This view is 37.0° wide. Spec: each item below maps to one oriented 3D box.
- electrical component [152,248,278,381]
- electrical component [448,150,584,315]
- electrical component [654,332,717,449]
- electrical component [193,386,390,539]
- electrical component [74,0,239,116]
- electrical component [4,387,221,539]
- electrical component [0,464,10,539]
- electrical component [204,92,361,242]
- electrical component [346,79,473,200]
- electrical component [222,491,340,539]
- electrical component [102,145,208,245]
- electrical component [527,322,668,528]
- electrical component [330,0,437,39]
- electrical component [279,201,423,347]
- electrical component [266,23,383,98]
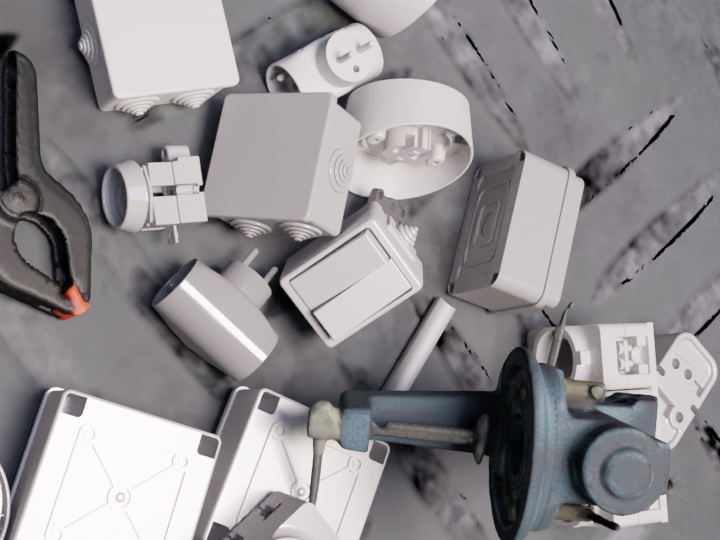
[{"bbox_3d":[-0.087,0.021,0.729,0.077,0.044,0.079,45,66,-16],"label":"electrical component"},{"bbox_3d":[0.120,-0.026,0.827,0.057,0.078,0.113,21,74,-21],"label":"electrical component"},{"bbox_3d":[0.240,0.100,0.885,0.053,0.059,0.095,47,65,-15],"label":"electrical component"},{"bbox_3d":[-0.050,0.147,0.724,0.109,0.056,0.108,28,71,-23],"label":"electrical component"},{"bbox_3d":[-0.138,-0.156,0.722,0.100,0.048,0.099,-13,89,-29],"label":"electrical component"},{"bbox_3d":[-0.156,0.139,0.669,0.109,0.056,0.108,22,74,-24],"label":"electrical component"},{"bbox_3d":[-0.252,0.136,0.613,0.099,0.064,0.099,4,82,-28],"label":"electrical component"},{"bbox_3d":[-0.052,-0.070,0.731,0.048,0.100,0.099,30,68,-58],"label":"electrical component"},{"bbox_3d":[0.033,-0.095,0.781,0.099,0.099,0.064,11,72,-27],"label":"electrical component"},{"bbox_3d":[-0.057,0.184,0.651,0.089,0.056,0.050,-41,106,-23],"label":"electrical component"},{"bbox_3d":[-0.137,-0.049,0.711,0.055,0.048,0.066,-6,87,-36],"label":"electrical component"},{"bbox_3d":[0.178,0.118,0.832,0.062,0.089,0.150,0,83,-28],"label":"electrical component"},{"bbox_3d":[0.026,-0.221,0.791,0.064,0.099,0.099,40,67,-24],"label":"electrical component"},{"bbox_3d":[0.000,0.000,0.744,0.096,0.061,0.061,-34,102,12],"label":"electrical component"},{"bbox_3d":[-0.017,-0.147,0.768,0.077,0.079,0.043,-33,100,-28],"label":"electrical component"}]
